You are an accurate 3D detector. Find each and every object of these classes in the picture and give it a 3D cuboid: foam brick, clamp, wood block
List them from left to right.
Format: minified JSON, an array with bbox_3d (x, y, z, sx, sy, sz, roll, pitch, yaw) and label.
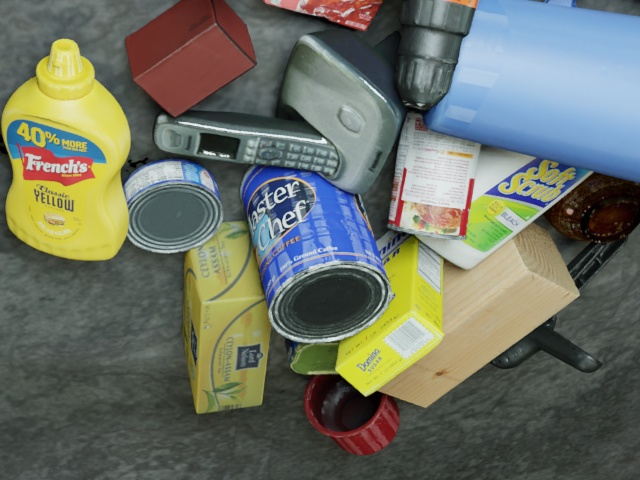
[{"bbox_3d":[-0.095,-0.138,0.782,0.078,0.053,0.051,-30,138,16],"label":"foam brick"},{"bbox_3d":[0.140,0.069,1.064,0.090,0.090,0.206,25,125,-39],"label":"wood block"},{"bbox_3d":[0.226,0.072,1.086,0.036,0.164,0.210,36,152,-19],"label":"clamp"}]

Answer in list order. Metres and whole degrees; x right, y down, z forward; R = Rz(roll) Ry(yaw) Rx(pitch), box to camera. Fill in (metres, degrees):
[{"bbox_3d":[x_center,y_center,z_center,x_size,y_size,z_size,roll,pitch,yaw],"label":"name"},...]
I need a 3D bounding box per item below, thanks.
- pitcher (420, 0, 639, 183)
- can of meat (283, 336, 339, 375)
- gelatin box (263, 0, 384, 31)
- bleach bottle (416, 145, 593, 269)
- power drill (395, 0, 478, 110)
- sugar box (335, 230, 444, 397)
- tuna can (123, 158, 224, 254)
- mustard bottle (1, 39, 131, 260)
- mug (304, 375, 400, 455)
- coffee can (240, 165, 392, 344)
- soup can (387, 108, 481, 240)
[{"bbox_3d":[0.207,-0.125,0.817,0.242,0.149,0.145,11,126,-5],"label":"pitcher"},{"bbox_3d":[0.011,0.083,1.043,0.102,0.084,0.057,0,137,-18],"label":"can of meat"},{"bbox_3d":[0.010,-0.196,0.767,0.089,0.030,0.073,10,133,-28],"label":"gelatin box"},{"bbox_3d":[0.194,-0.079,0.936,0.251,0.068,0.102,-40,132,22],"label":"bleach bottle"},{"bbox_3d":[0.024,-0.189,0.706,0.187,0.057,0.184,8,98,-24],"label":"power drill"},{"bbox_3d":[0.065,0.051,0.956,0.048,0.176,0.093,41,115,-19],"label":"sugar box"},{"bbox_3d":[-0.127,-0.029,0.909,0.086,0.034,0.086,-9,139,-8],"label":"tuna can"},{"bbox_3d":[-0.194,-0.070,0.816,0.096,0.058,0.192,17,135,4],"label":"mustard bottle"},{"bbox_3d":[0.046,0.175,1.167,0.117,0.093,0.081,-52,146,-13],"label":"mug"},{"bbox_3d":[-0.006,0.001,0.900,0.102,0.140,0.103,-9,139,-8],"label":"coffee can"},{"bbox_3d":[0.096,-0.055,0.890,0.068,0.069,0.102,6,95,-24],"label":"soup can"}]
